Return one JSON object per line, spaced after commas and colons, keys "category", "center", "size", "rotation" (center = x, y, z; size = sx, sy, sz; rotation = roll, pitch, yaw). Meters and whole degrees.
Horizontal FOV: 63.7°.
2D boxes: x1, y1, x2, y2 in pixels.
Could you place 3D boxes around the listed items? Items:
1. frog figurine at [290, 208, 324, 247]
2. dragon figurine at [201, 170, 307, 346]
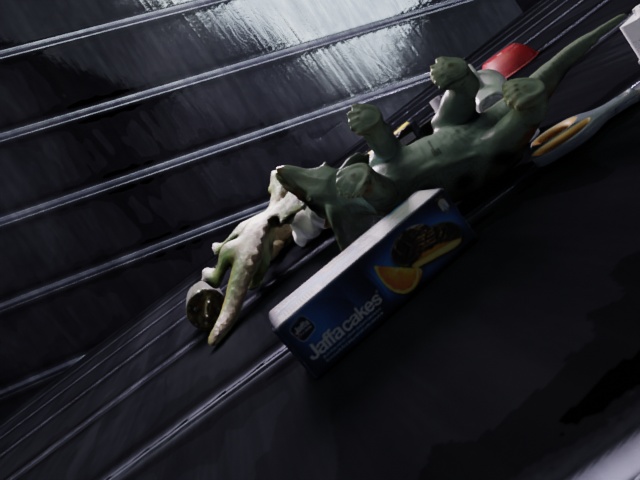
{"category": "frog figurine", "center": [0.003, -0.053, 1.055], "size": [0.122, 0.158, 0.139], "rotation": [15, 12, -12]}
{"category": "dragon figurine", "center": [-0.098, -0.012, 0.935], "size": [0.121, 0.239, 0.419], "rotation": [30, 26, -18]}
